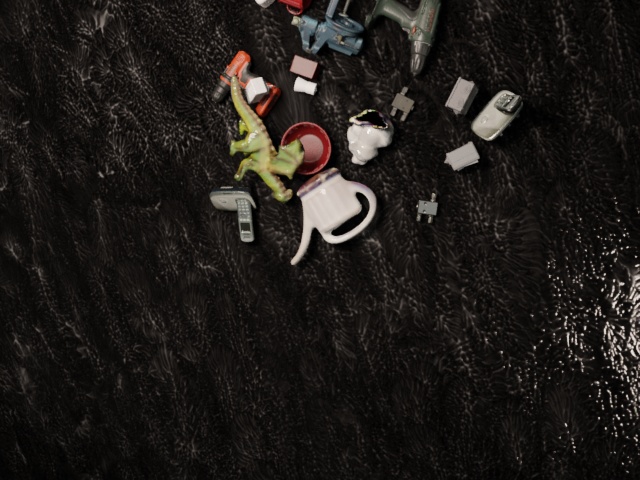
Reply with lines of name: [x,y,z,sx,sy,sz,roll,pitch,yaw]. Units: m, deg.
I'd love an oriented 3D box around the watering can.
watering can: [0.005,-0.081,1.600,0.345,0.105,0.224,-31,89,16]

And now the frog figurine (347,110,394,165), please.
frog figurine: [0.150,-0.304,1.551,0.137,0.126,0.155,4,137,5]

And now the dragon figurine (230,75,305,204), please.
dragon figurine: [-0.152,-0.285,1.562,0.243,0.125,0.401,11,126,20]
